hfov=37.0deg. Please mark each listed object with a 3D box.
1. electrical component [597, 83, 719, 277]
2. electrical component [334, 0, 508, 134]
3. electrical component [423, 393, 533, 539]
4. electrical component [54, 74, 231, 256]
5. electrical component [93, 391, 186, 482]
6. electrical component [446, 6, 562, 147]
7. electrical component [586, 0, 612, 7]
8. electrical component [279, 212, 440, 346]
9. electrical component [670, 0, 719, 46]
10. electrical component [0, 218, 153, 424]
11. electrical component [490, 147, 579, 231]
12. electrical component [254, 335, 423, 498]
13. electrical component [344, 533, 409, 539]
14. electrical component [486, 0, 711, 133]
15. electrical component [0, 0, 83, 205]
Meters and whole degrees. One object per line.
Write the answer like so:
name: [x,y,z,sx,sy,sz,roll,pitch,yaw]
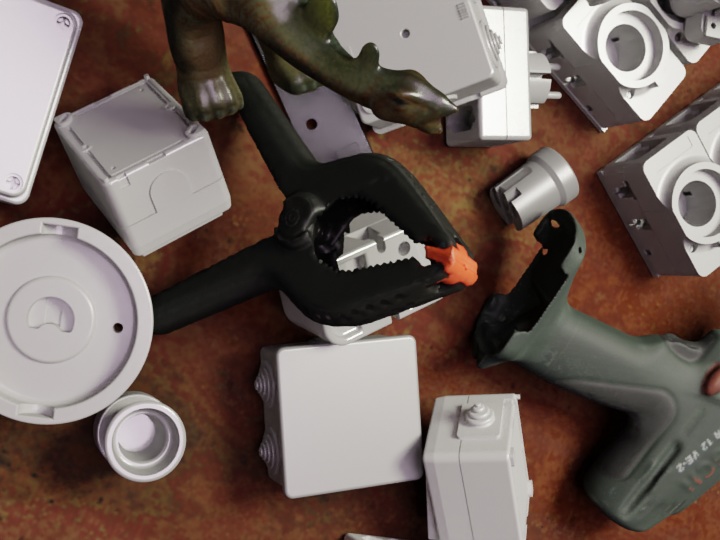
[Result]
electrical component: [0.256,-0.072,0.750,0.150,0.062,0.089,-35,102,-17]
electrical component: [0.032,-0.138,0.644,0.100,0.048,0.099,-19,89,14]
electrical component: [0.069,0.120,0.661,0.061,0.061,0.096,-4,120,15]
electrical component: [-0.122,-0.059,0.596,0.062,0.096,0.061,-30,134,-16]
electrical component: [-0.126,0.093,0.610,0.045,0.055,0.045,0,91,-21]
electrical component: [0.098,-0.123,0.697,0.076,0.047,0.083,-2,92,-23]
electrical component: [0.145,-0.189,0.653,0.040,0.040,0.046,-37,109,-17]
electrical component: [0.000,0.000,0.647,0.095,0.059,0.053,-24,116,-27]
electrical component: [0.236,-0.186,0.678,0.058,0.057,0.078,7,88,-21]
electrical component: [-0.165,0.025,0.587,0.108,0.060,0.108,0,93,-7]
electrical component: [0.114,-0.052,0.709,0.046,0.040,0.040,-35,102,-12]
electrical component: [-0.013,0.085,0.656,0.100,0.048,0.099,-4,92,-21]
electrical component: [0.029,0.212,0.675,0.083,0.047,0.075,12,86,-21]
electrical component: [0.149,-0.197,0.709,0.186,0.060,0.105,45,76,-16]
electrical component: [-0.217,-0.100,0.572,0.109,0.056,0.108,18,84,-20]
